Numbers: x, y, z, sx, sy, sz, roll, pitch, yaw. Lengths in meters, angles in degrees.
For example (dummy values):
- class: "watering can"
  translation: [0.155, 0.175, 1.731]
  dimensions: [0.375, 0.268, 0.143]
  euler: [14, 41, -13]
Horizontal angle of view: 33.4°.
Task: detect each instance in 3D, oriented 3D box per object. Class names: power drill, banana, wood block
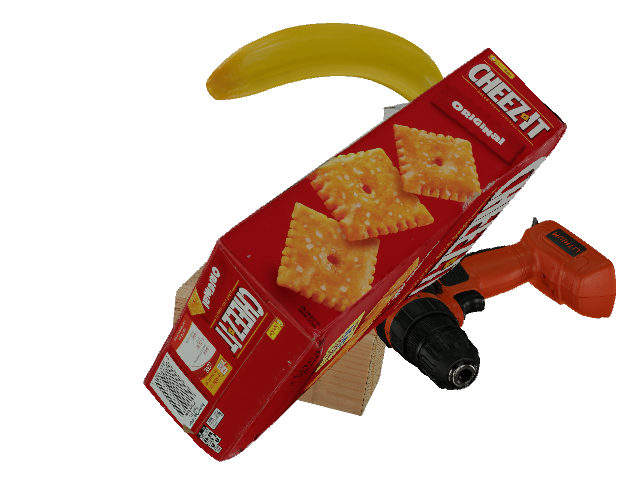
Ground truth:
- class: "power drill"
  translation: [0.132, 0.045, 0.838]
  dimensions: [0.187, 0.057, 0.185]
  euler: [-11, 28, -17]
- class: "banana"
  translation: [0.016, -0.121, 0.760]
  dimensions: [0.197, 0.069, 0.037]
  euler: [6, -2, -26]
- class: "wood block"
  translation: [-0.041, 0.099, 1.099]
  dimensions: [0.206, 0.091, 0.090]
  euler: [13, 23, 12]

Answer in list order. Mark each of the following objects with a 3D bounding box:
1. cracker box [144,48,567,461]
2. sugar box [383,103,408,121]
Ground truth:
- class: "cracker box"
  translation: [0.019, 0.010, 0.575]
  dimensions: [0.213, 0.072, 0.164]
  euler: [-37, -12, -35]
- class: "sugar box"
  translation: [0.089, -0.045, 1.042]
  dimensions: [0.048, 0.176, 0.093]
  euler: [4, 10, 21]
